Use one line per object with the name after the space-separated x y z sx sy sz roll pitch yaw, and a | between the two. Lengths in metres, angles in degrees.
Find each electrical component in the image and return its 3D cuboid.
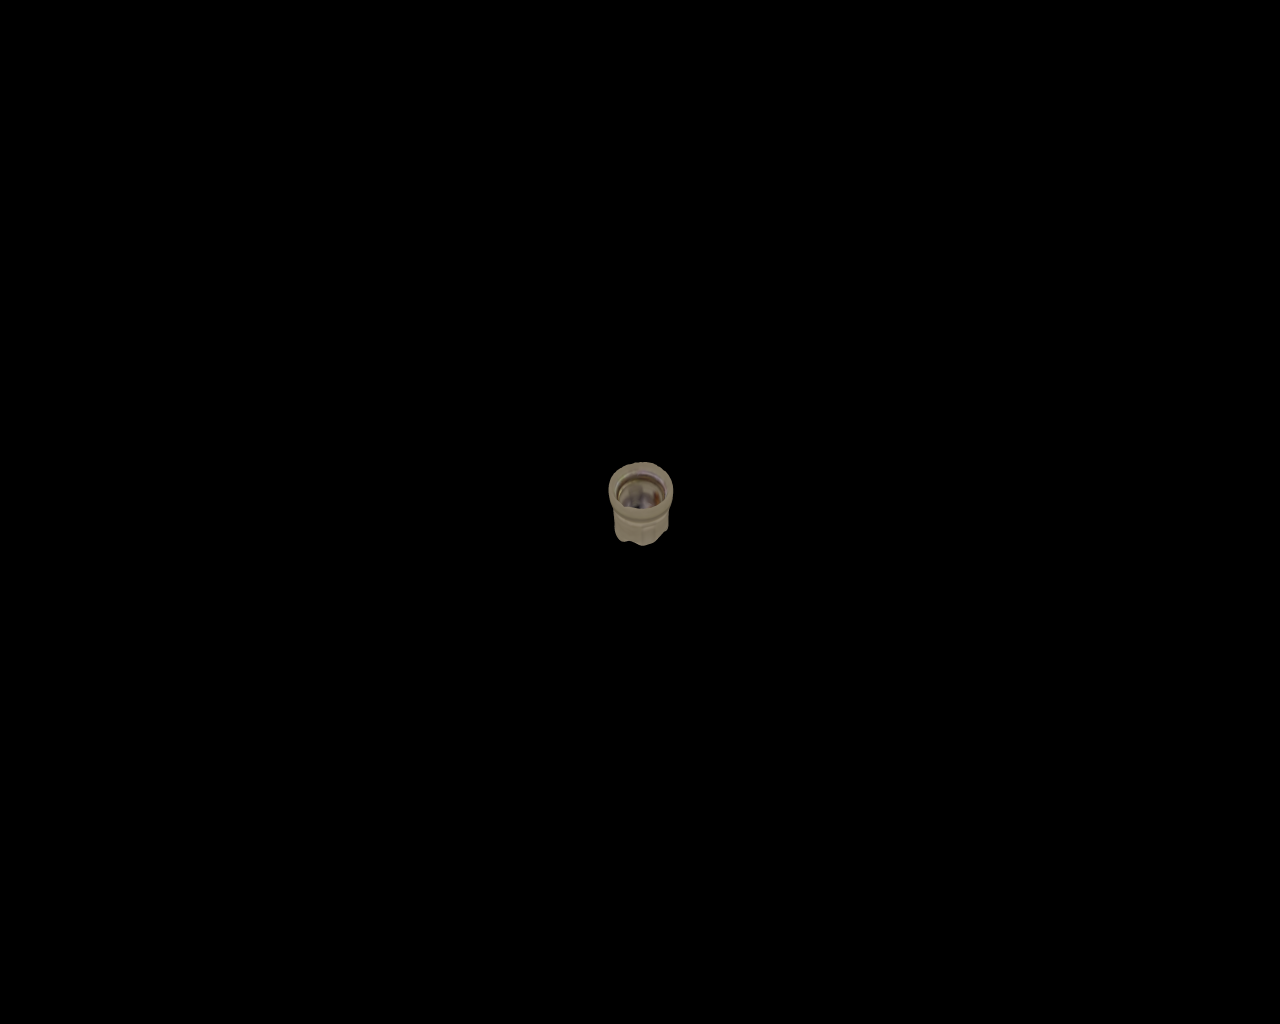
0.001 -0.003 0.650 0.040 0.040 0.046 0 -37 0 | electrical component
